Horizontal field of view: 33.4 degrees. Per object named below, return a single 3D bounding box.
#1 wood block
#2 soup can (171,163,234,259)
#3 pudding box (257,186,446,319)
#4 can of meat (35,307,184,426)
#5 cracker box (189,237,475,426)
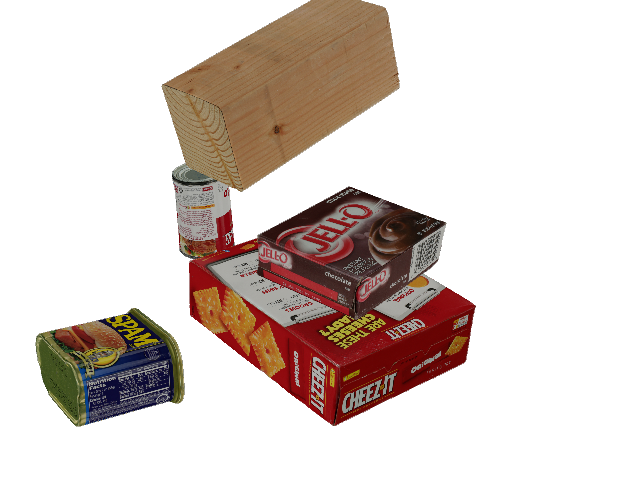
[{"bbox_3d":[-0.032,-0.144,1.001,0.205,0.091,0.090,-36,41,-28],"label":"wood block"},{"bbox_3d":[-0.141,-0.037,1.282,0.068,0.102,0.068,-2,27,1],"label":"soup can"},{"bbox_3d":[0.023,0.006,0.768,0.090,0.039,0.113,23,32,30],"label":"pudding box"},{"bbox_3d":[-0.166,0.098,0.834,0.083,0.057,0.102,-12,21,-30],"label":"can of meat"},{"bbox_3d":[0.006,0.065,0.972,0.163,0.072,0.214,-20,36,-35],"label":"cracker box"}]
